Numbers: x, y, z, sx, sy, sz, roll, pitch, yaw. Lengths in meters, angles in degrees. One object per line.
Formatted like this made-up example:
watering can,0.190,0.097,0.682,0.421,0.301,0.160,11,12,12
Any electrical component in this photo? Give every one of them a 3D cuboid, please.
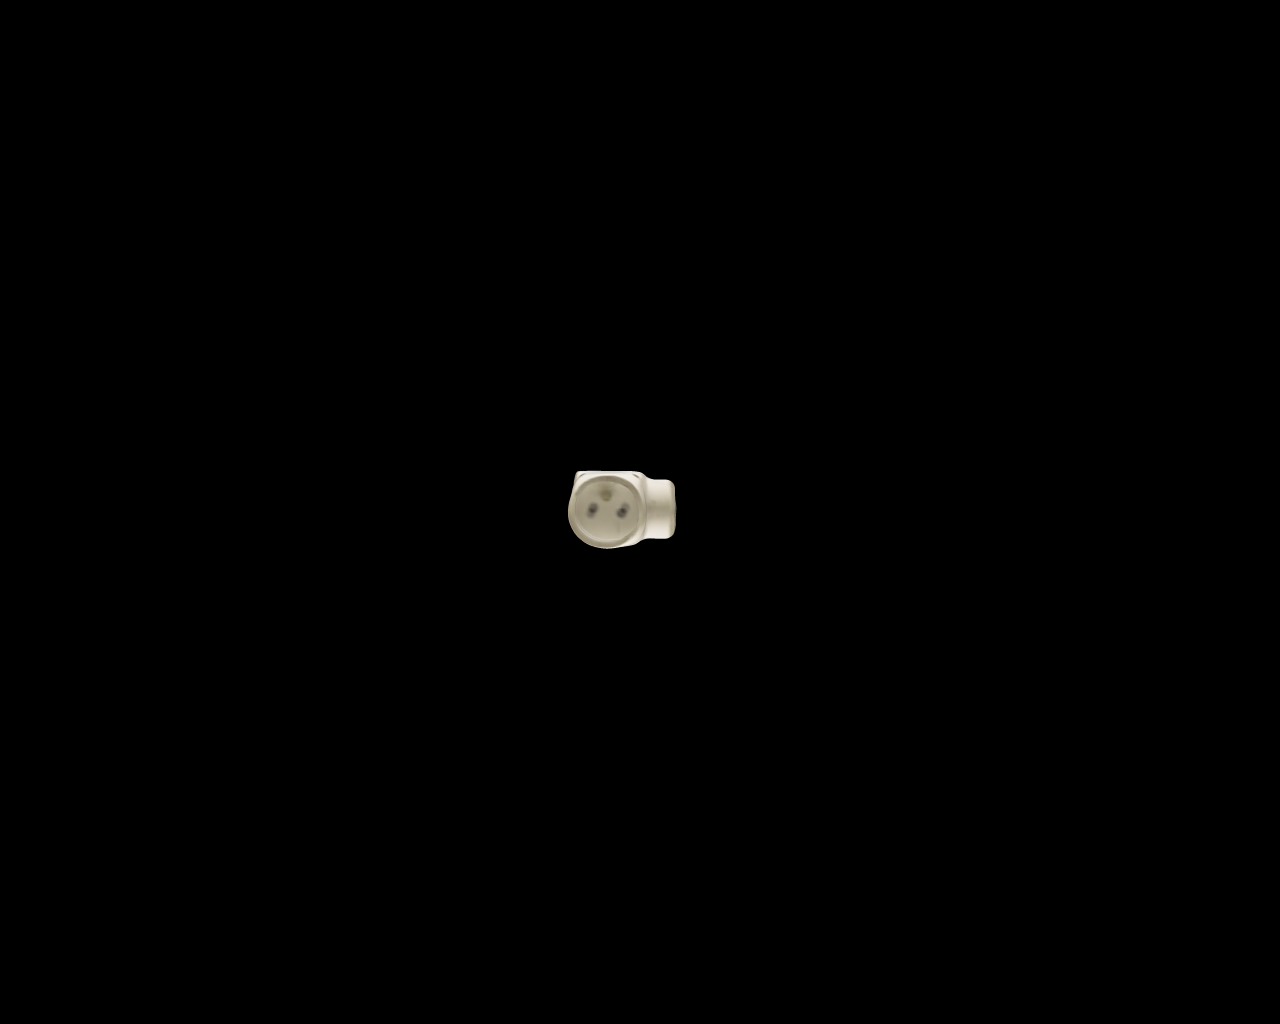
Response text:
electrical component,0.001,-0.003,0.650,0.079,0.043,0.077,0,2,4
